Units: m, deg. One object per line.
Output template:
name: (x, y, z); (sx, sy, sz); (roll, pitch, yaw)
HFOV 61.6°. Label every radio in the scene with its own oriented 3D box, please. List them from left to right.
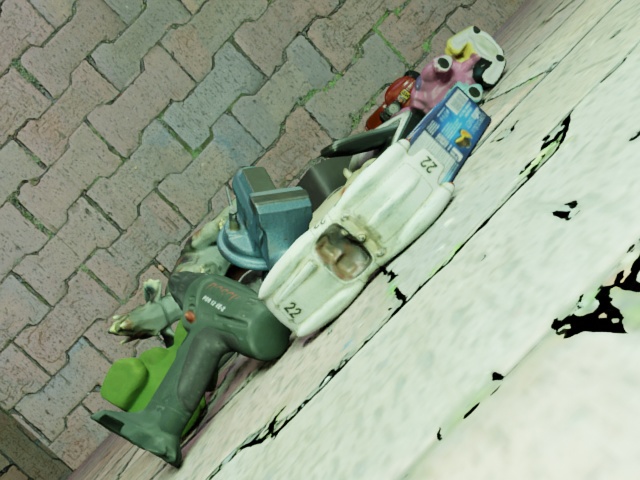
radio: (0.061, -0.127, 1.078); (0.229, 0.073, 0.131); (-26, -8, -31)

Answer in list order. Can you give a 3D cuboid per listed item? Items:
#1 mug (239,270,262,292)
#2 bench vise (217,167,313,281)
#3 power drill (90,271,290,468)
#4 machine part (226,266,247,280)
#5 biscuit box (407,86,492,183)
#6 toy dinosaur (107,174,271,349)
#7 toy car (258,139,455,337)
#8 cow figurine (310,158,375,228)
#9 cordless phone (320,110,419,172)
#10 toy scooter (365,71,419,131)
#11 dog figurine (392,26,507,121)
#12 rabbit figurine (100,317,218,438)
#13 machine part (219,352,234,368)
mug: (-0.095, 0.100, 0.870); (0.109, 0.081, 0.107); (-55, -7, -5)
bench vise: (-0.057, 0.026, 0.677); (0.129, 0.224, 0.240); (-19, -47, -27)
power drill: (-0.149, 0.129, 0.593); (0.232, 0.085, 0.207); (4, 47, 44)
machine part: (-0.180, 0.040, 1.146); (0.201, 0.087, 0.201); (-55, 21, -24)
biscuit box: (0.121, -0.094, 0.586); (0.063, 0.059, 0.203); (-42, 5, 47)
toy dinosaur: (-0.211, 0.045, 0.964); (0.192, 0.131, 0.405); (-13, 35, 34)
toy car: (0.031, 0.000, 0.477); (0.201, 0.073, 0.056); (-46, 0, 9)
cow figurine: (0.043, -0.047, 0.834); (0.195, 0.085, 0.127); (-47, 10, -5)
cordless phone: (0.068, -0.149, 0.903); (0.184, 0.088, 0.147); (-17, 0, -29)
toy scooter: (0.149, -0.264, 1.113); (0.135, 0.075, 0.184); (-47, 0, -12)
dog figurine: (0.213, -0.254, 0.969); (0.191, 0.108, 0.219); (-49, 2, -27)
rabbit figurine: (-0.177, 0.170, 0.716); (0.170, 0.121, 0.159); (-58, -12, -22)
machine part: (-0.160, 0.153, 0.952); (0.243, 0.079, 0.079); (-48, 4, -11)
